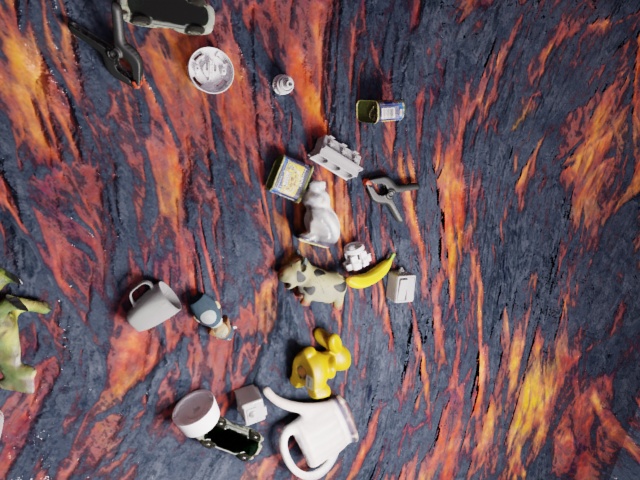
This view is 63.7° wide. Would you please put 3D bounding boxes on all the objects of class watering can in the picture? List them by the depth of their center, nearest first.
[{"bbox_3d":[-0.018,0.501,1.410,0.226,0.105,0.342,-25,112,-20],"label":"watering can"}]

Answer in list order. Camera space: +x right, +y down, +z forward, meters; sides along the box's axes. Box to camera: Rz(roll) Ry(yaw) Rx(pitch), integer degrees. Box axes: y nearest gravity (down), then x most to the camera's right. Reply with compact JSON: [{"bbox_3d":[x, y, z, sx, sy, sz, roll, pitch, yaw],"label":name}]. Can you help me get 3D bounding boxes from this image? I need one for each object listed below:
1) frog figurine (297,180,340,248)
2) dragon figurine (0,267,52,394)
[{"bbox_3d":[0.004,-0.065,1.286,0.123,0.137,0.159,17,90,17],"label":"frog figurine"},{"bbox_3d":[-0.709,0.154,1.011,0.243,0.123,0.406,-45,107,-1],"label":"dragon figurine"}]
